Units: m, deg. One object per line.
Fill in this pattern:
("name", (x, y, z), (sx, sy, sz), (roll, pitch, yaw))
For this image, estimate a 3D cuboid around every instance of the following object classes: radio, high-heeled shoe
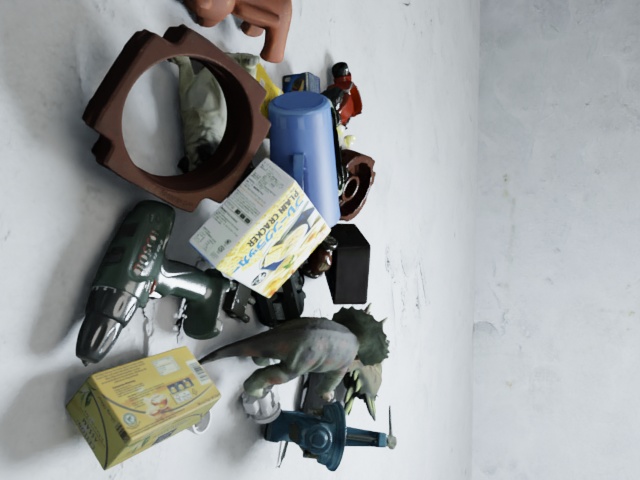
("radio", (0.054, 0.047, 1.150), (0.230, 0.073, 0.131), (-105, -164, -76))
("high-heeled shoe", (-0.002, 0.320, 1.193), (0.145, 0.086, 0.248), (-103, -160, -69))

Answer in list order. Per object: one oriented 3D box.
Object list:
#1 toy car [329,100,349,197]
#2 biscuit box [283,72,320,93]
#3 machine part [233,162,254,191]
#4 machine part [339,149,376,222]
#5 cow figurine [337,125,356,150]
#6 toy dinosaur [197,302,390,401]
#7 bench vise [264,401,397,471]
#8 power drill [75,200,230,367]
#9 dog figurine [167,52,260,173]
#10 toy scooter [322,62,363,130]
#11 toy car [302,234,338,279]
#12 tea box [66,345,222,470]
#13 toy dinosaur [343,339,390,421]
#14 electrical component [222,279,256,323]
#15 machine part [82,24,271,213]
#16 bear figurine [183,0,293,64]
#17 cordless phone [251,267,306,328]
("toy car", (0.017, -0.184, 1.093), (0.073, 0.056, 0.201), (-48, 133, -63))
("biscuit box", (-0.035, -0.239, 1.117), (0.063, 0.059, 0.202), (-5, 94, -64))
("machine part", (-0.142, -0.136, 0.935), (0.084, 0.039, 0.138), (-40, 126, -50))
("machine part", (0.058, -0.125, 1.234), (0.179, 0.056, 0.179), (-40, 146, -34))
("cow figurine", (0.020, -0.215, 1.221), (0.167, 0.068, 0.098), (21, 77, -60))
("toy dinosaur", (-0.015, 0.188, 0.955), (0.404, 0.131, 0.192), (14, 122, -51))
("bench vise", (0.022, 0.367, 1.015), (0.223, 0.241, 0.129), (127, -30, -63))
("power drill", (-0.223, 0.077, 0.743), (0.207, 0.086, 0.232), (36, 55, -48))
("dog figurine", (-0.160, -0.198, 0.855), (0.172, 0.121, 0.190), (-30, 129, -51))
("toy scooter", (0.056, -0.324, 1.283), (0.135, 0.075, 0.184), (61, 34, -43))
("toy car", (-0.002, -0.003, 1.084), (0.202, 0.053, 0.089), (-98, -150, -59))
("tea box", (-0.221, 0.209, 0.696), (0.098, 0.068, 0.169), (49, 23, 19))
("toy dinosaur", (0.105, 0.332, 1.309), (0.471, 0.105, 0.198), (41, 55, -68))
("electrical component", (-0.146, 0.105, 0.939), (0.093, 0.021, 0.063), (51, 46, -51))
("machine part", (-0.183, -0.155, 0.702), (0.201, 0.087, 0.201), (32, 90, -41))
("bear figurine", (-0.144, -0.372, 0.879), (0.196, 0.120, 0.132), (-17, 150, -36))
("cordless phone", (-0.066, 0.072, 1.055), (0.184, 0.089, 0.146), (-56, 137, -64))
